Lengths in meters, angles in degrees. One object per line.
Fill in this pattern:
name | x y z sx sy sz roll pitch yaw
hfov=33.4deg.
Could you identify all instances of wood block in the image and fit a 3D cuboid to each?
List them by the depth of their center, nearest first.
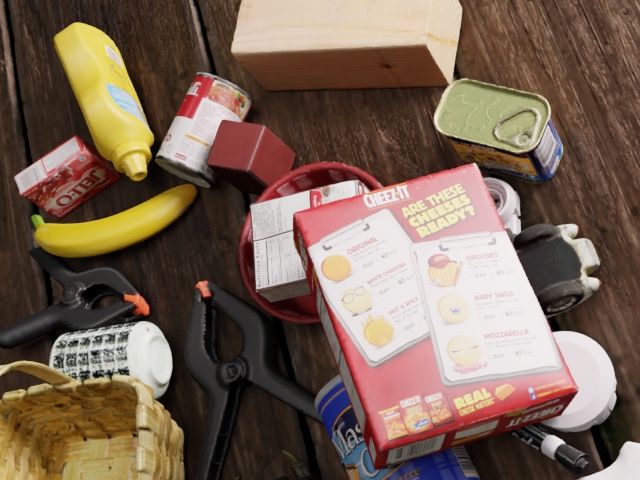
wood block | 0.027 -0.210 1.074 0.206 0.090 0.090 2 72 24

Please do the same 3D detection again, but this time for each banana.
banana | -0.225 -0.017 1.131 0.198 0.037 0.069 -9 61 13

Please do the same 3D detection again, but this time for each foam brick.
foam brick | -0.069 -0.081 1.075 0.053 0.078 0.051 12 77 27

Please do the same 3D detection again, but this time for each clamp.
clamp | -0.083 0.138 1.020 0.164 0.036 0.210 -34 64 8
clamp | -0.259 0.056 1.130 0.172 0.039 0.120 -5 63 16

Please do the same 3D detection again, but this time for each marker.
marker | 0.176 0.161 0.882 0.020 0.020 0.121 -56 38 -4

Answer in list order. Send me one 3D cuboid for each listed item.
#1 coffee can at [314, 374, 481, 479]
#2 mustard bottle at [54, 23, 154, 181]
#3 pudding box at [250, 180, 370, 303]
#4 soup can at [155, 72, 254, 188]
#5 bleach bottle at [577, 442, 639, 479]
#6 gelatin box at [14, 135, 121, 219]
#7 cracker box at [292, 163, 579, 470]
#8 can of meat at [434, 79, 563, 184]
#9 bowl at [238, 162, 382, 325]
coffee can | 0.068 0.179 0.900 0.103 0.102 0.140 -31 62 10
mustard bottle | -0.225 -0.142 1.156 0.058 0.096 0.192 -31 61 8
pudding box | -0.006 0.001 0.973 0.114 0.039 0.090 -14 67 20
soup can | -0.121 -0.114 1.116 0.069 0.068 0.102 20 80 29
bleach bottle | 0.198 0.240 0.844 0.251 0.068 0.103 -44 54 -1
gelatin box | -0.274 -0.067 1.163 0.089 0.073 0.030 -32 61 9
cracker box | 0.087 0.060 0.864 0.164 0.072 0.214 -15 63 -10
can of meat | 0.165 -0.096 0.973 0.102 0.083 0.057 18 78 28
bowl | 0.005 0.009 1.020 0.162 0.055 0.162 -9 67 21
